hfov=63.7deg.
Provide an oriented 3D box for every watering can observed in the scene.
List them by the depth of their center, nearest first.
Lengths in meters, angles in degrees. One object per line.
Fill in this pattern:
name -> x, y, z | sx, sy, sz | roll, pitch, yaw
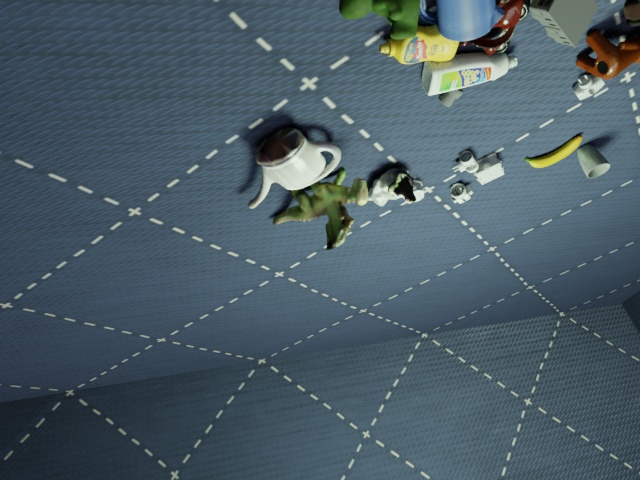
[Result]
watering can -> -0.110, -0.203, 1.491 | 0.345, 0.106, 0.221 | -25, 146, 16

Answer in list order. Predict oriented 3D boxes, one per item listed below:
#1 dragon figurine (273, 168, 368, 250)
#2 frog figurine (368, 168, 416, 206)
dragon figurine -> 0.005, -0.081, 1.610 | 0.122, 0.248, 0.403 | 11, 138, -42
frog figurine -> 0.230, -0.174, 1.716 | 0.138, 0.122, 0.159 | -4, -176, -32
